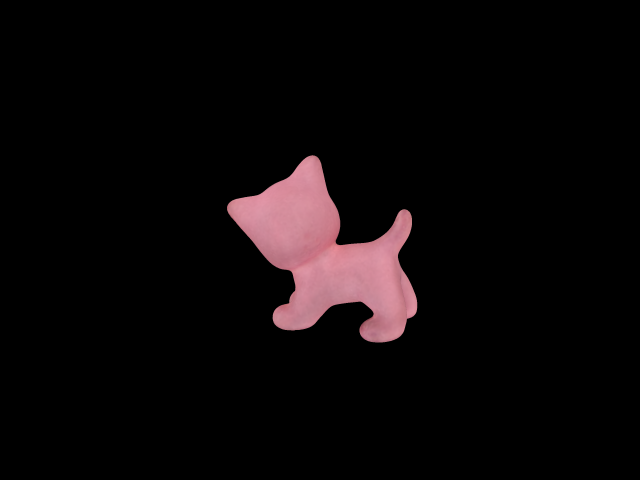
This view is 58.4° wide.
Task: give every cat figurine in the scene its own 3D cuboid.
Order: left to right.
[{"bbox_3d":[0.004,0.001,0.400,0.127,0.118,0.067,4,14,15],"label":"cat figurine"}]
